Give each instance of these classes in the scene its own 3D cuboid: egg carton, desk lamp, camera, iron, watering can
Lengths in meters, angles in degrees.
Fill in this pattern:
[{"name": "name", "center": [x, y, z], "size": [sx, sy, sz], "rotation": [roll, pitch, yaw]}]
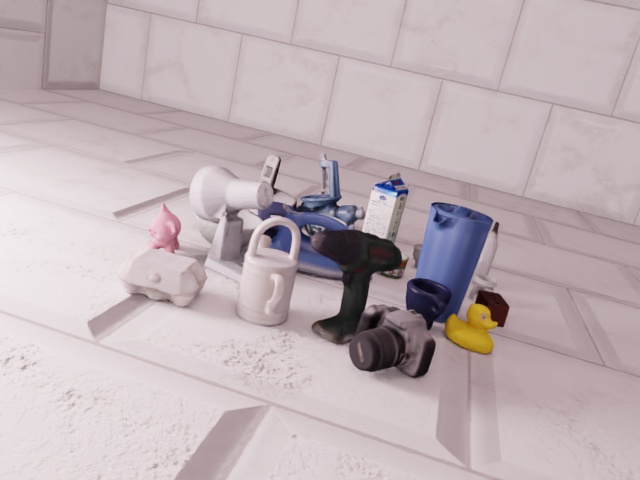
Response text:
[{"name": "egg carton", "center": [-0.290, 0.068, 1.060], "size": [0.150, 0.069, 0.107], "rotation": [14, 17, 3]}, {"name": "desk lamp", "center": [-0.183, -0.041, 1.232], "size": [0.202, 0.213, 0.118], "rotation": [22, 20, 28]}, {"name": "camera", "center": [0.109, 0.167, 0.984], "size": [0.137, 0.101, 0.142], "rotation": [-3, 23, -41]}, {"name": "iron", "center": [0.012, 0.005, 1.349], "size": [0.258, 0.141, 0.118], "rotation": [12, 17, -1]}, {"name": "watering can", "center": [-0.095, 0.046, 1.057], "size": [0.101, 0.194, 0.172], "rotation": [-4, 24, -41]}]

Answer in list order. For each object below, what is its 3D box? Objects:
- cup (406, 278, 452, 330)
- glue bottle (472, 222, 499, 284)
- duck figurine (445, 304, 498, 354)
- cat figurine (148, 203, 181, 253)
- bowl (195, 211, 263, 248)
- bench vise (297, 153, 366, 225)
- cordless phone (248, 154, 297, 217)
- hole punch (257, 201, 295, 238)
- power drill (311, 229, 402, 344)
[{"name": "cup", "center": [0.215, 0.141, 1.149], "size": [0.092, 0.095, 0.117], "rotation": [7, 18, -17]}, {"name": "glue bottle", "center": [0.443, 0.034, 1.510], "size": [0.037, 0.173, 0.078], "rotation": [18, 18, 16]}, {"name": "duck figurine", "center": [0.305, 0.167, 1.145], "size": [0.104, 0.086, 0.078], "rotation": [25, 21, 33]}, {"name": "cat figurine", "center": [-0.333, -0.025, 1.238], "size": [0.067, 0.118, 0.127], "rotation": [9, 18, -13]}, {"name": "bowl", "center": [-0.222, -0.021, 1.376], "size": [0.167, 0.075, 0.167], "rotation": [12, 17, -3]}, {"name": "bench vise", "center": [0.043, -0.129, 1.655], "size": [0.207, 0.220, 0.121], "rotation": [15, 18, 7]}, {"name": "cordless phone", "center": [-0.127, -0.146, 1.645], "size": [0.147, 0.185, 0.094], "rotation": [25, 21, 35]}, {"name": "hole punch", "center": [-0.112, -0.046, 1.502], "size": [0.109, 0.091, 0.101], "rotation": [7, 18, -18]}, {"name": "power drill", "center": [0.054, 0.078, 1.041], "size": [0.230, 0.208, 0.075], "rotation": [-6, 25, -46]}]
